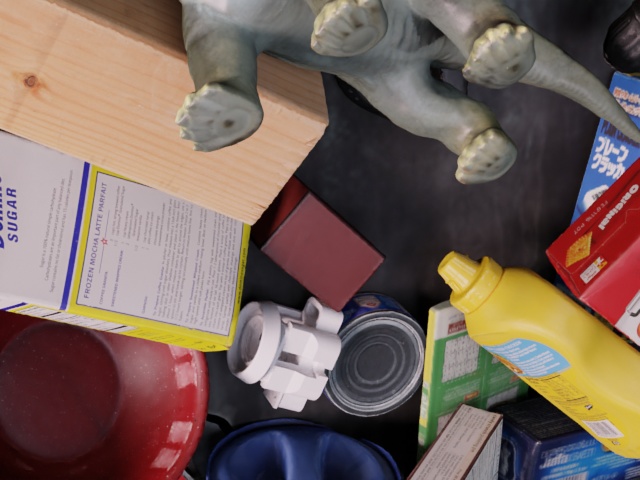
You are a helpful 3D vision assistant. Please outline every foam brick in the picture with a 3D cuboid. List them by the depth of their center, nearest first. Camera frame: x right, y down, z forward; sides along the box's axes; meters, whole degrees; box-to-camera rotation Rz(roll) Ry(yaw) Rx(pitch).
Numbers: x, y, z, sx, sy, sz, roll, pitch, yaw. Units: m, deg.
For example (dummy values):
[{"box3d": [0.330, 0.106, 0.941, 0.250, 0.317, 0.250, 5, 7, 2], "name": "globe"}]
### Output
[{"box3d": [-0.005, 0.001, 0.713, 0.078, 0.053, 0.051, 40, 92, -28], "name": "foam brick"}]

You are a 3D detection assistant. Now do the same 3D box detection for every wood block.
[{"box3d": [-0.108, -0.099, 0.602, 0.205, 0.090, 0.091, 22, 127, -26], "name": "wood block"}]

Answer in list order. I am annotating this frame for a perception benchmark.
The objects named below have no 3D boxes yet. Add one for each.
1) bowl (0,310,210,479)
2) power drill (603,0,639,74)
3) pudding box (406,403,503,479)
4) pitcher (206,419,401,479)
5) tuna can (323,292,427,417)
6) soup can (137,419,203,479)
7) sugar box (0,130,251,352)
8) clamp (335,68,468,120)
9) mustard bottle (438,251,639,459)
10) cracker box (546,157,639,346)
[{"box3d": [-0.150, 0.092, 0.653, 0.161, 0.055, 0.162, 7, 78, -35], "name": "bowl"}, {"box3d": [0.303, -0.137, 0.690, 0.187, 0.057, 0.185, 31, 125, -28], "name": "power drill"}, {"box3d": [0.093, 0.182, 0.750, 0.113, 0.039, 0.090, -42, 136, -54], "name": "pudding box"}, {"box3d": [-0.026, 0.264, 0.756, 0.149, 0.145, 0.243, -4, 114, -22], "name": "pitcher"}, {"box3d": [0.035, 0.083, 0.768, 0.086, 0.034, 0.086, -7, 111, -18], "name": "tuna can"}, {"box3d": [-0.139, 0.167, 0.716, 0.102, 0.069, 0.068, -37, 117, -4], "name": "soup can"}, {"box3d": [-0.127, 0.004, 0.622, 0.176, 0.048, 0.093, 16, 71, -31], "name": "sugar box"}, {"box3d": [0.027, -0.146, 0.678, 0.164, 0.036, 0.210, -29, 113, -8], "name": "clamp"}, {"box3d": [0.158, 0.072, 0.725, 0.191, 0.096, 0.058, 37, 73, -8], "name": "mustard bottle"}, {"box3d": [0.285, 0.018, 0.729, 0.213, 0.072, 0.164, 35, 106, -28], "name": "cracker box"}]
